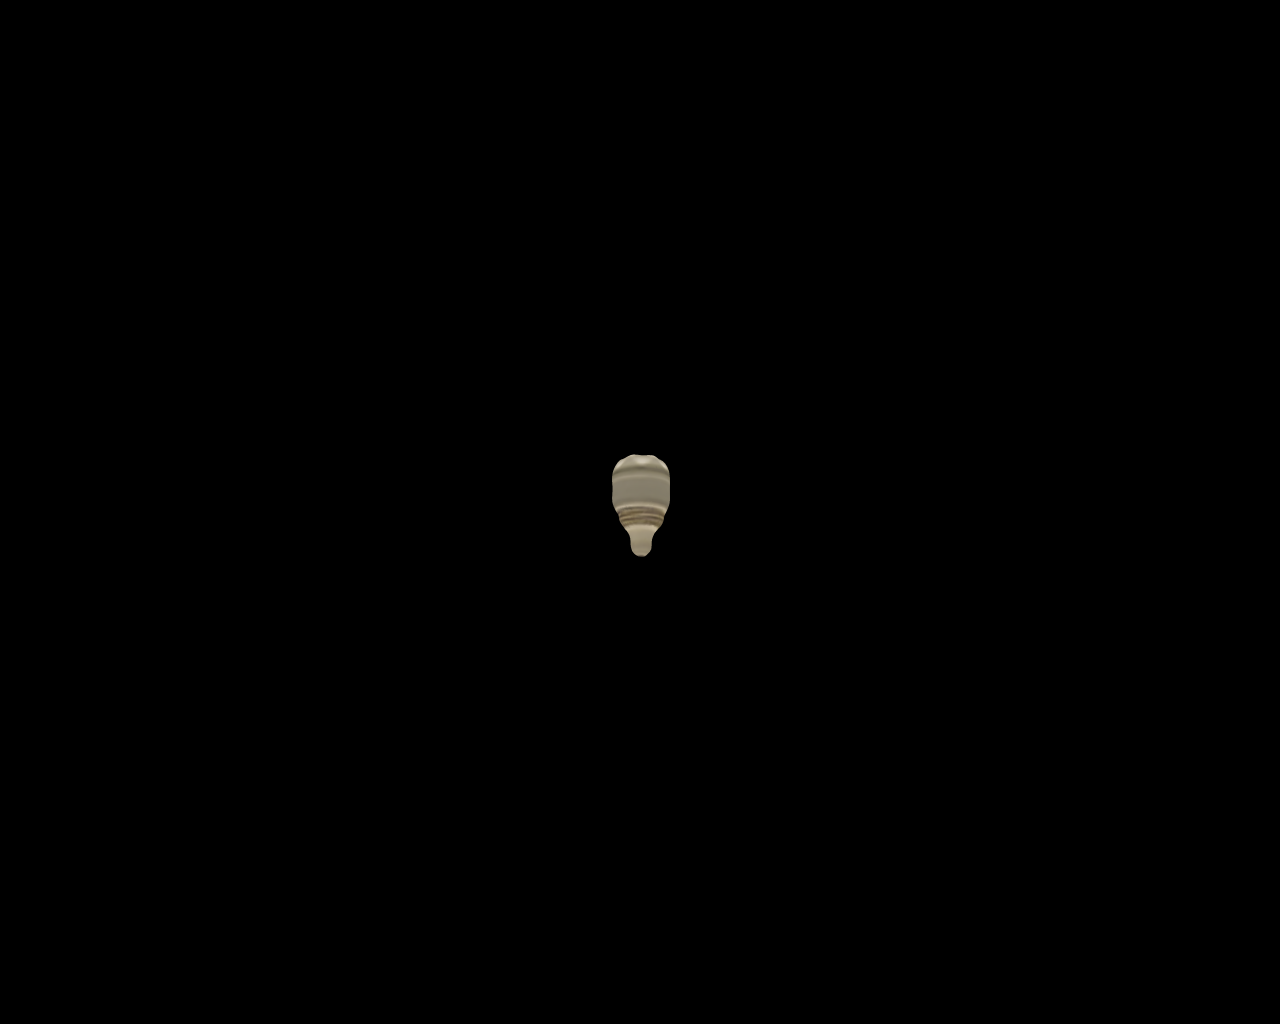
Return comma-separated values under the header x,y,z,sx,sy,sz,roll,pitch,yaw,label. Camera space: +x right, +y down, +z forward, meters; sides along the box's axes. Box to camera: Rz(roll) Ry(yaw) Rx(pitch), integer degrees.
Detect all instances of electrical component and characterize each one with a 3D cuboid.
x,y,z,sx,sy,sz,roll,pitch,yaw,label
0.001,-0.003,0.650,0.035,0.061,0.035,0,-15,0,electrical component
